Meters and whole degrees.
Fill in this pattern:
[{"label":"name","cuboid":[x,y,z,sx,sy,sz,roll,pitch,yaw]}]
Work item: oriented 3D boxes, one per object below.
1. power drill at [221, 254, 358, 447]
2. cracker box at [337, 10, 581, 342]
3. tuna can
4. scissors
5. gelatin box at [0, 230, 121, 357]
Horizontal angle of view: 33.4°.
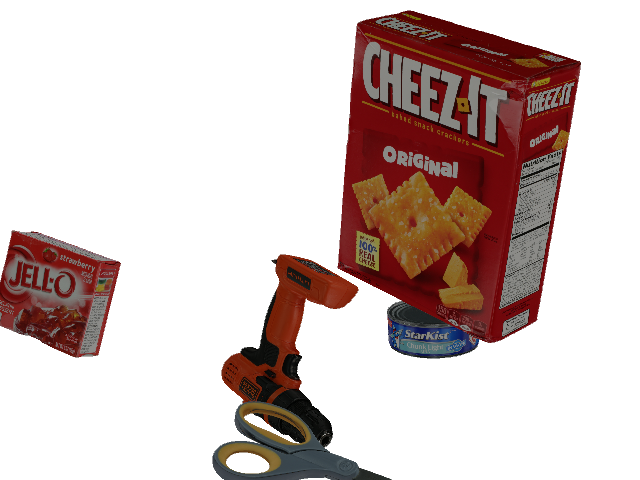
[{"label":"power drill","cuboid":[-0.026,0.123,1.214,0.057,0.188,0.185,15,11,-46]},{"label":"cracker box","cuboid":[0.096,-0.050,0.817,0.071,0.214,0.164,-22,36,-40]},{"label":"tuna can","cuboid":[0.105,0.080,0.993,0.086,0.034,0.086,-2,14,0]},{"label":"scissors","cuboid":[0.001,0.184,0.818,0.202,0.016,0.096,27,40,31]},{"label":"gelatin box","cuboid":[-0.198,0.039,0.792,0.089,0.073,0.030,18,6,26]}]
